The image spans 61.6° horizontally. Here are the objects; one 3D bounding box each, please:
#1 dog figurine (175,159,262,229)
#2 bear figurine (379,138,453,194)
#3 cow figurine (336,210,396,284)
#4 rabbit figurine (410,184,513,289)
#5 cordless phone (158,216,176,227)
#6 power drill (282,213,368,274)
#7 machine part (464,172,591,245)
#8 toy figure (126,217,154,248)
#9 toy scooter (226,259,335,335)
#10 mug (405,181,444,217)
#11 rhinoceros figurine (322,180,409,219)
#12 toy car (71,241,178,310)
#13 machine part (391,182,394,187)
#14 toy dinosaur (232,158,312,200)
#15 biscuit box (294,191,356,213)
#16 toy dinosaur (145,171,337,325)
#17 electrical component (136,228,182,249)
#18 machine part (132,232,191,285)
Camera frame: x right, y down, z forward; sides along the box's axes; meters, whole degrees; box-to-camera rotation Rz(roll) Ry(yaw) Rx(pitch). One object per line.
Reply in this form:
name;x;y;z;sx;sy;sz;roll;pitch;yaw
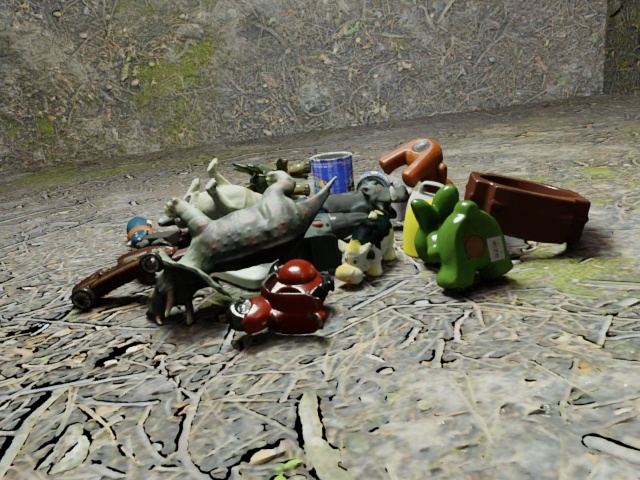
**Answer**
dog figurine;-0.180;-0.049;1.106;0.172;0.190;0.121;-35;36;34
bear figurine;0.232;-0.126;1.197;0.132;0.195;0.120;-37;44;-11
cow figurine;0.079;0.010;0.924;0.068;0.098;0.167;9;22;24
rabbit figurine;0.199;-0.001;0.872;0.121;0.159;0.170;-23;7;-18
cordless phone;-0.310;-0.068;1.338;0.184;0.088;0.147;-15;20;-12
power drill;-0.002;-0.003;1.024;0.232;0.085;0.207;-8;22;0
machine part;0.368;-0.060;0.982;0.202;0.087;0.201;14;16;8
toy figure;-0.414;-0.014;1.241;0.057;0.064;0.155;27;7;-29
toy scooter;-0.034;0.085;0.772;0.135;0.075;0.184;4;24;28
mug;0.238;-0.063;1.091;0.107;0.109;0.081;15;23;21
rhinoceros figurine;0.099;-0.075;1.160;0.190;0.112;0.073;-8;14;23
toy car;-0.340;0.054;0.930;0.202;0.053;0.089;-27;11;8
machine part;0.155;-0.140;1.459;0.084;0.039;0.139;-25;26;-31
toy dinosaur;-0.128;-0.148;1.383;0.199;0.105;0.471;6;-7;-7
biscuit box;0.001;-0.067;1.249;0.203;0.059;0.063;-8;19;-5
toy dinosaur;-0.109;-0.007;0.872;0.405;0.131;0.192;-24;48;-16
electrical component;-0.311;-0.002;1.047;0.063;0.021;0.094;-4;18;19
machine part;-0.283;0.031;1.059;0.179;0.056;0.179;-7;17;2
